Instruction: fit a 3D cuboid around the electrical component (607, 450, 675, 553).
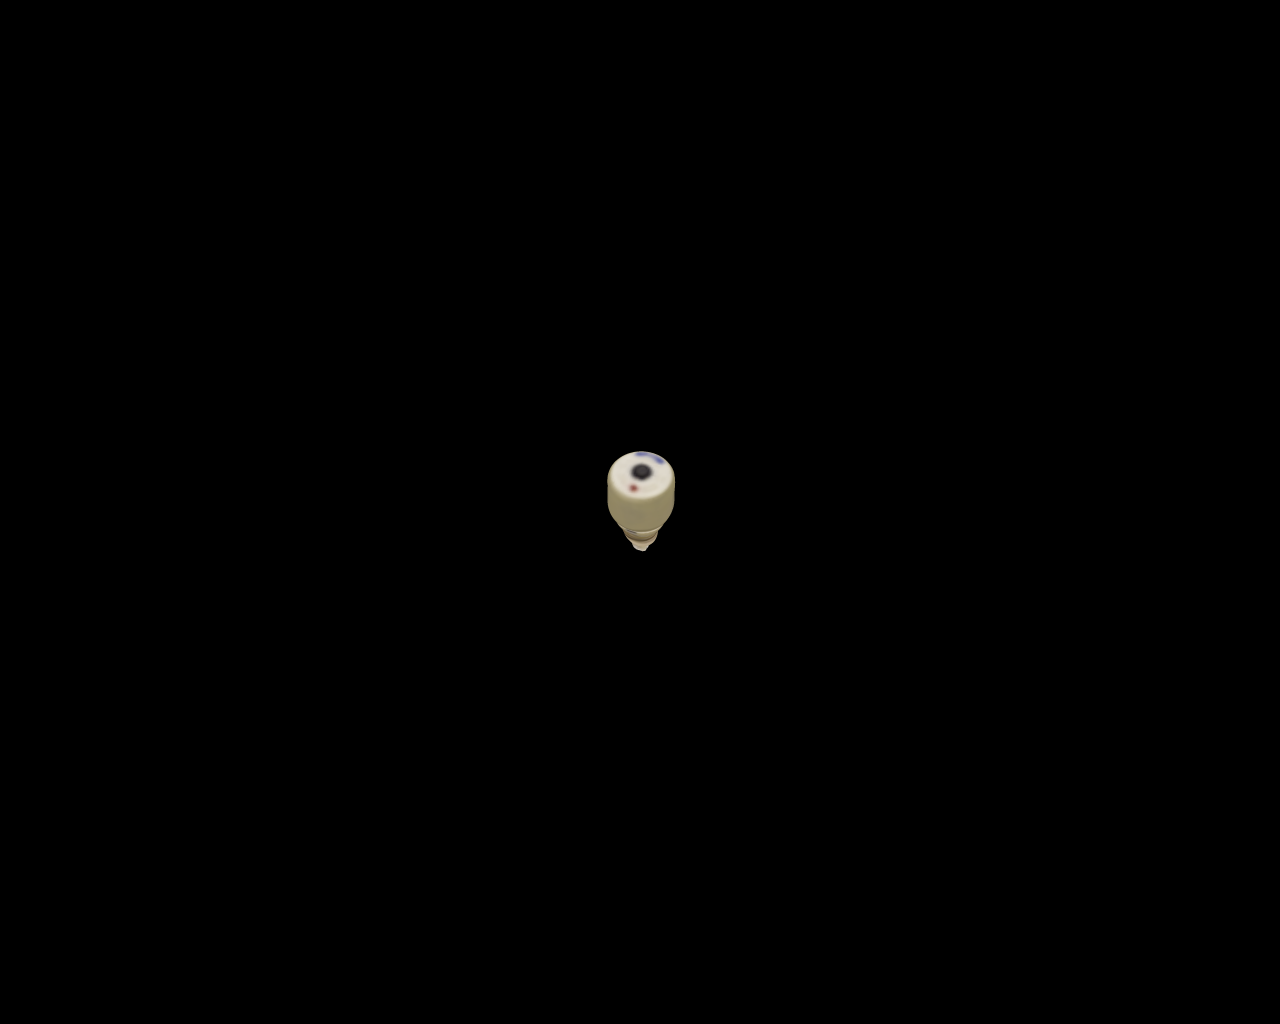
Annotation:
[{"bbox_3d":[0.001,-0.003,0.650,0.040,0.040,0.078,0,-37,0],"label":"electrical component"}]
